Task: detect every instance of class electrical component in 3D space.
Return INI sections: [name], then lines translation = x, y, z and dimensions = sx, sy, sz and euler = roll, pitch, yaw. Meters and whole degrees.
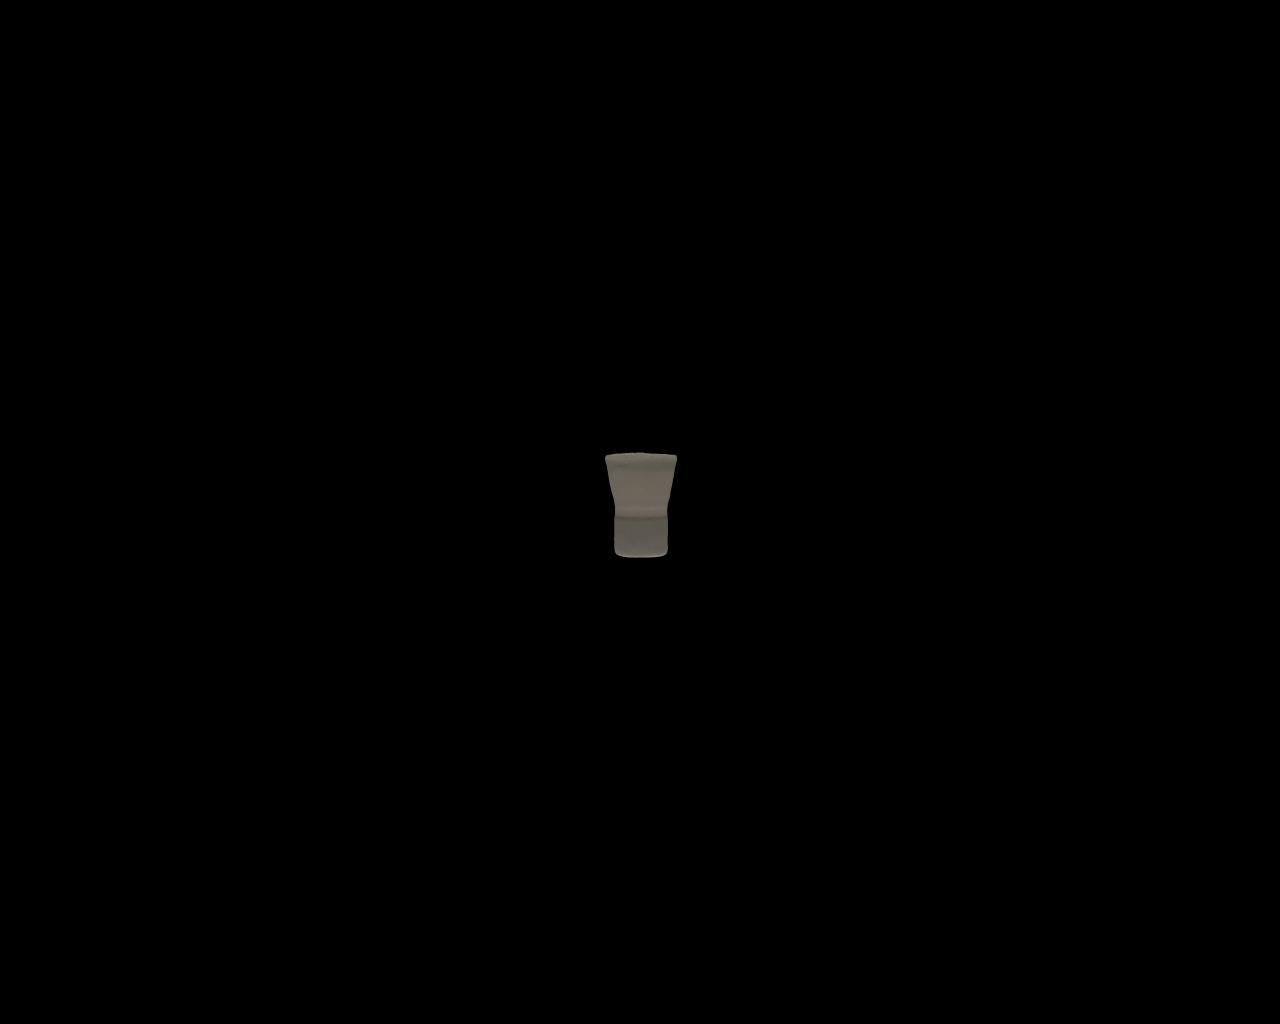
[electrical component]
translation = 0.001, -0.003, 0.650
dimensions = 0.044, 0.065, 0.044
euler = 0, 4, 0
